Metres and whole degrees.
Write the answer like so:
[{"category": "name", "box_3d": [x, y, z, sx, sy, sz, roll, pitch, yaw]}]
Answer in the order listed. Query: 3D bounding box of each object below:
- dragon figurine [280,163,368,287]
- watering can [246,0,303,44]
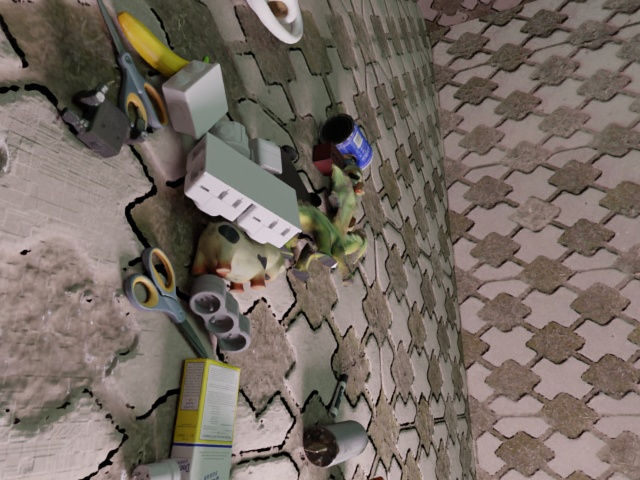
[{"category": "dragon figurine", "box_3d": [0.003, -0.054, 1.083, 0.402, 0.122, 0.248, 55, 43, -42]}, {"category": "watering can", "box_3d": [-0.122, -0.562, 1.065, 0.344, 0.103, 0.228, 33, 51, -59]}]
